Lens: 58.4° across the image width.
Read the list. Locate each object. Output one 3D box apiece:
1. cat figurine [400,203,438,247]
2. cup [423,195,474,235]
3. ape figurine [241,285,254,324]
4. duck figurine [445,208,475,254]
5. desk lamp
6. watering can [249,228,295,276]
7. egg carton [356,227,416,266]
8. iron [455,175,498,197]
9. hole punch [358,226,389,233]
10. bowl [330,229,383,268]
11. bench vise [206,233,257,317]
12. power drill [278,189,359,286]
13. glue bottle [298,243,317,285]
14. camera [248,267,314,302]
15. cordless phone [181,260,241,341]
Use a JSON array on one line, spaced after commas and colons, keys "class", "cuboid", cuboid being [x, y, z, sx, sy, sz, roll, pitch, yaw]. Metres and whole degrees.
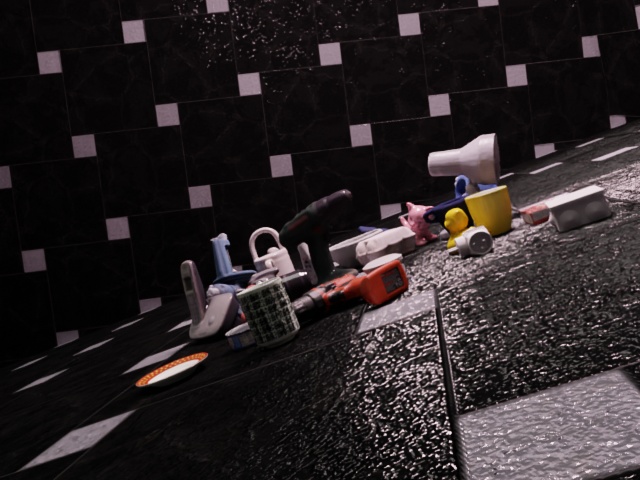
[{"class": "cat figurine", "cuboid": [0.253, -0.045, 1.501, 0.067, 0.118, 0.127, -23, 3, -25]}, {"class": "cup", "cuboid": [0.298, -0.039, 1.295, 0.117, 0.095, 0.092, -20, 3, 28]}, {"class": "ape figurine", "cuboid": [-0.126, 0.136, 1.151, 0.078, 0.092, 0.076, -21, 3, -2]}, {"class": "duck figurine", "cuboid": [0.286, -0.023, 1.162, 0.077, 0.086, 0.104, -22, 3, -13]}, {"class": "desk lamp", "cuboid": [0.363, -0.134, 1.403, 0.202, 0.213, 0.118, -20, 3, 26]}, {"class": "watering can", "cuboid": [-0.136, 0.060, 1.608, 0.101, 0.194, 0.172, -22, 3, -18]}, {"class": "egg carton", "cuboid": [0.166, 0.018, 1.449, 0.151, 0.069, 0.107, -23, 3, -29]}, {"class": "iron", "cuboid": [0.417, -0.127, 1.592, 0.118, 0.141, 0.258, -22, 3, -5]}, {"class": "hole punch", "cuboid": [0.174, -0.012, 1.739, 0.101, 0.091, 0.108, -21, 3, 0]}, {"class": "bowl", "cuboid": [0.105, 0.032, 1.576, 0.167, 0.075, 0.167, -21, 3, 1]}, {"class": "bench vise", "cuboid": [-0.236, 0.091, 1.506, 0.121, 0.220, 0.207, -21, 3, 2]}, {"class": "power drill", "cuboid": [0.013, 0.005, 1.410, 0.229, 0.208, 0.076, -20, 4, 29]}, {"class": "glue bottle", "cuboid": [-0.030, 0.035, 1.520, 0.037, 0.173, 0.078, -23, 4, -31]}, {"class": "camera", "cuboid": [-0.087, 0.108, 1.287, 0.137, 0.101, 0.143, -21, 3, -3]}, {"class": "cordless phone", "cuboid": [-0.257, 0.130, 1.288, 0.147, 0.185, 0.094, -18, 4, 44]}]
